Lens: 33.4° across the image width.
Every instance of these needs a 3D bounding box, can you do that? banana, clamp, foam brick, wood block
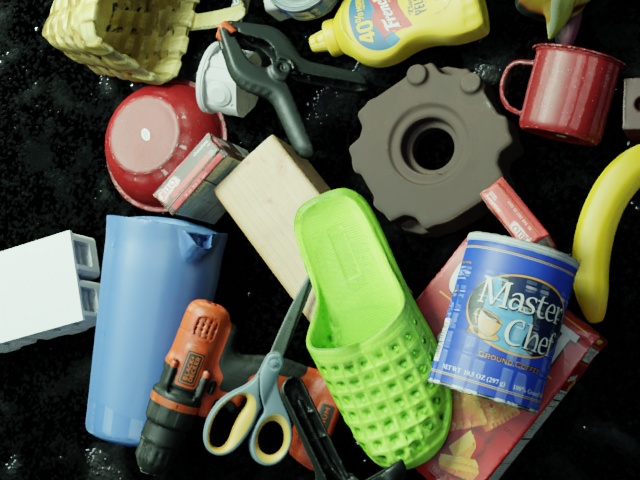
[{"bbox_3d":[0.286,-0.019,1.033,0.070,0.037,0.198,30,93,24],"label":"banana"},{"bbox_3d":[0.030,0.246,1.022,0.165,0.036,0.210,28,135,47],"label":"clamp"},{"bbox_3d":[0.333,-0.125,1.023,0.078,0.051,0.053,1,82,21],"label":"foam brick"},{"bbox_3d":[-0.033,-0.180,1.143,0.171,0.039,0.120,47,62,-1],"label":"clamp"},{"bbox_3d":[-0.008,0.002,1.117,0.090,0.090,0.206,-42,70,11],"label":"wood block"}]

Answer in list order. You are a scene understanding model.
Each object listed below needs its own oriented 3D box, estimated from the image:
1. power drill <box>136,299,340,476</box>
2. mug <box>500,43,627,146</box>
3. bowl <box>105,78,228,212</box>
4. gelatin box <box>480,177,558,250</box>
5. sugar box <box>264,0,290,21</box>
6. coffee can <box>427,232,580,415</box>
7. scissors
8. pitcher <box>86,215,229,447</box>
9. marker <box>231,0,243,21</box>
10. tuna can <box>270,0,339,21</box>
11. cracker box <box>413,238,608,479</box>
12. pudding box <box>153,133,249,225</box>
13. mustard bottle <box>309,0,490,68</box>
[{"bbox_3d":[-0.079,0.172,1.087,0.187,0.057,0.184,20,92,-13],"label":"power drill"},{"bbox_3d":[0.232,-0.143,1.046,0.117,0.093,0.081,15,92,22],"label":"mug"},{"bbox_3d":[-0.189,-0.115,1.227,0.162,0.055,0.162,-3,81,21],"label":"bowl"},{"bbox_3d":[0.195,-0.017,1.040,0.030,0.089,0.073,-38,70,9],"label":"gelatin box"},{"bbox_3d":[0.017,-0.316,1.182,0.176,0.048,0.093,-15,78,22],"label":"sugar box"},{"bbox_3d":[0.164,0.074,0.955,0.103,0.102,0.140,14,84,23],"label":"coffee can"},{"bbox_3d":[-0.035,0.138,1.055,0.096,0.016,0.202,39,87,-11],"label":"scissors"},{"bbox_3d":[-0.188,0.095,1.164,0.145,0.149,0.243,9,88,7],"label":"pitcher"},{"bbox_3d":[-0.096,-0.261,1.232,0.020,0.020,0.121,17,88,23],"label":"marker"},{"bbox_3d":[-0.018,-0.282,1.148,0.086,0.033,0.086,-2,85,22],"label":"tuna can"},{"bbox_3d":[0.148,0.130,1.046,0.164,0.072,0.214,39,96,22],"label":"cracker box"},{"bbox_3d":[-0.119,-0.064,1.159,0.090,0.113,0.039,-46,72,9],"label":"pudding box"},{"bbox_3d":[0.079,-0.236,1.138,0.192,0.058,0.096,-15,75,19],"label":"mustard bottle"}]
